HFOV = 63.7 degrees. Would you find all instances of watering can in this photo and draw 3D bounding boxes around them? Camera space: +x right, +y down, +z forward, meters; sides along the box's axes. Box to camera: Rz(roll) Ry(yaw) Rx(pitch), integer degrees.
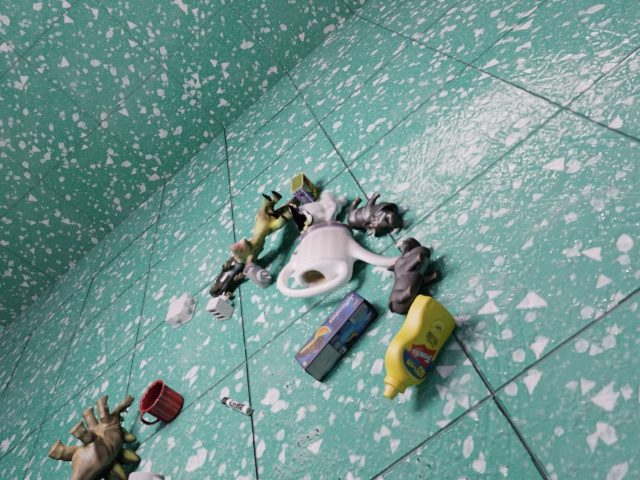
[{"bbox_3d":[0.050,0.042,1.310,0.346,0.102,0.230,-17,37,19],"label":"watering can"}]

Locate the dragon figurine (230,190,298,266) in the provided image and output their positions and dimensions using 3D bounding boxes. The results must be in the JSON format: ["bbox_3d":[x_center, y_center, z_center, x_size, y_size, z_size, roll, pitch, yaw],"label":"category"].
[{"bbox_3d":[-0.176,-0.022,1.628,0.240,0.122,0.413,-56,-6,14],"label":"dragon figurine"}]

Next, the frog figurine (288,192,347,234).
[{"bbox_3d":[0.005,-0.077,1.537,0.161,0.121,0.137,-19,14,-30],"label":"frog figurine"}]
